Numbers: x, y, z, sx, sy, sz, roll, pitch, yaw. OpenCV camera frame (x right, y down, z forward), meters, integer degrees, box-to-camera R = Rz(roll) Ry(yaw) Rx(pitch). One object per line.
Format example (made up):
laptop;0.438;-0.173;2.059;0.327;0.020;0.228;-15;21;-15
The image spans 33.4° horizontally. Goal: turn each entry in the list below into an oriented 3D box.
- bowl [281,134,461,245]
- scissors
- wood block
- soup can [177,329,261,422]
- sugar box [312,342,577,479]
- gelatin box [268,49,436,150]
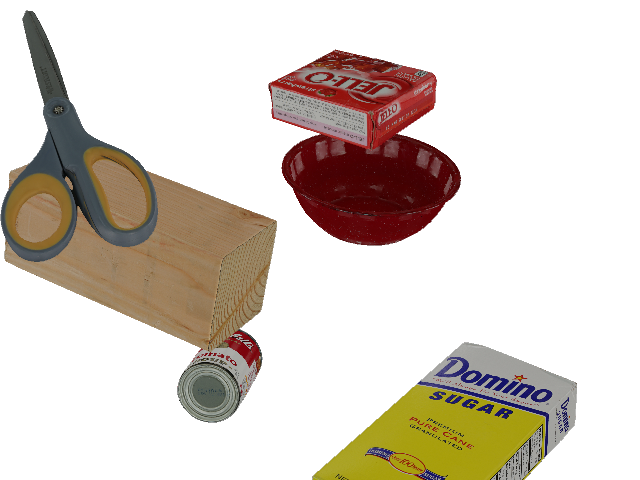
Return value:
bowl;0.044;-0.042;0.969;0.162;0.055;0.162;3;31;-2
scissors;-0.169;-0.061;0.636;0.096;0.202;0.016;-31;-30;-18
wood block;-0.152;0.002;0.891;0.206;0.090;0.090;21;28;19
soup can;-0.106;0.141;1.126;0.068;0.068;0.102;0;16;10
sugar box;0.086;0.136;0.701;0.093;0.048;0.175;19;41;35
gelatin box;0.022;-0.098;0.720;0.089;0.030;0.073;21;39;34
